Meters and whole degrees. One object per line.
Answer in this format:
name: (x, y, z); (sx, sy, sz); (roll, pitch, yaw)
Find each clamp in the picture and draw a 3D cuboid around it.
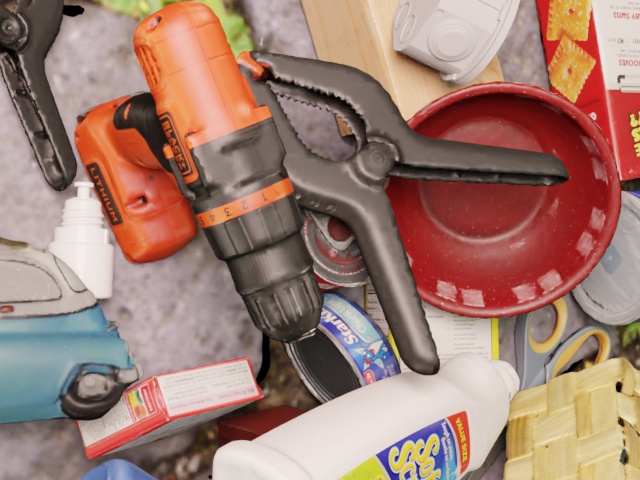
clamp: (0.039, -0.046, 0.634); (0.210, 0.036, 0.164); (44, 68, 2)
clamp: (-0.185, -0.113, 0.636); (0.120, 0.039, 0.171); (28, 67, -44)

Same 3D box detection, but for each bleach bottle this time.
bleach bottle: (0.046, 0.123, 0.650); (0.250, 0.068, 0.102); (-24, 120, -45)

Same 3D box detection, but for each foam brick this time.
foam brick: (-0.026, 0.140, 0.689); (0.051, 0.078, 0.053); (-9, 93, -26)

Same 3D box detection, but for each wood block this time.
wood block: (0.041, -0.186, 0.730); (0.090, 0.090, 0.206); (-21, 98, -26)

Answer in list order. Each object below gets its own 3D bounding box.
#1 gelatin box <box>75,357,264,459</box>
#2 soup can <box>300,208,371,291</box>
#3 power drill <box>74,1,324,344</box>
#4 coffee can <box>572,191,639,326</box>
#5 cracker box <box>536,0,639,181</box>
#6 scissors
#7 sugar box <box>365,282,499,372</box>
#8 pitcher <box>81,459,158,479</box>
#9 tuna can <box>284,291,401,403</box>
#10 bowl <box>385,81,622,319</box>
gelatin box: (-0.090, 0.099, 0.643); (0.089, 0.073, 0.030); (-5, 70, -55)
soup can: (-0.005, 0.001, 0.689); (0.068, 0.102, 0.068); (4, 81, -25)
power drill: (-0.073, -0.029, 0.611); (0.057, 0.188, 0.184); (-23, 97, -27)
coffee can: (0.279, 0.011, 0.835); (0.140, 0.103, 0.103); (-2, 89, -27)
cracker box: (0.260, -0.161, 0.851); (0.164, 0.072, 0.214); (-12, 94, -26)
scissors: (0.145, 0.113, 0.812); (0.201, 0.016, 0.096); (-33, 101, -24)
sugar box: (0.080, 0.052, 0.766); (0.093, 0.048, 0.176); (2, 83, -27)
pitcher: (-0.060, 0.246, 0.634); (0.242, 0.149, 0.145); (39, 73, -17)
tuna can: (0.014, 0.077, 0.707); (0.033, 0.086, 0.086); (-34, 103, -26)
bowl: (0.112, -0.031, 0.707); (0.162, 0.055, 0.162); (0, 111, 0)
